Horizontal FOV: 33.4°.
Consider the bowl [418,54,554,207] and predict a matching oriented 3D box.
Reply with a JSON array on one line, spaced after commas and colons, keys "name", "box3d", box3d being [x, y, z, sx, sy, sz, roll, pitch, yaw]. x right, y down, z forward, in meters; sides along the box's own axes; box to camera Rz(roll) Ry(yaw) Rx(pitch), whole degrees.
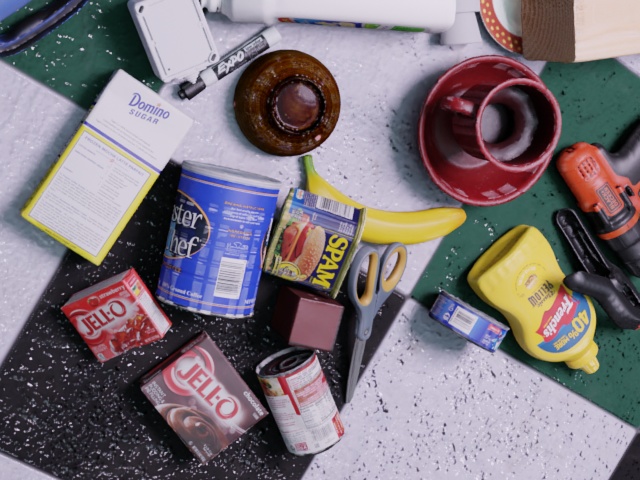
[{"name": "bowl", "box3d": [0.173, -0.119, 1.157, 0.162, 0.055, 0.162, -3, 100, -15]}]

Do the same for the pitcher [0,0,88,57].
[{"name": "pitcher", "box3d": [-0.261, -0.288, 0.983, 0.242, 0.149, 0.145, -35, 90, -10]}]

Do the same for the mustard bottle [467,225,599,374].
[{"name": "mustard bottle", "box3d": [0.258, 0.081, 1.214, 0.096, 0.058, 0.191, -44, 108, -10]}]

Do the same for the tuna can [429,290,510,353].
[{"name": "tuna can", "box3d": [0.163, 0.090, 1.175, 0.086, 0.086, 0.034, 29, 93, -18]}]

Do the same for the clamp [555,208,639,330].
[{"name": "clamp", "box3d": [0.322, 0.040, 1.220, 0.039, 0.120, 0.171, -25, 134, 33]}]

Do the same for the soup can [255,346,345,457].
[{"name": "soup can", "box3d": [-0.020, 0.173, 1.150, 0.068, 0.068, 0.102, -24, 105, -10]}]

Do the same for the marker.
[{"name": "marker", "box3d": [-0.093, -0.180, 1.094, 0.121, 0.020, 0.020, -34, 106, -7]}]

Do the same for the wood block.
[{"name": "wood block", "box3d": [0.325, -0.245, 1.139, 0.205, 0.091, 0.090, -11, 105, -24]}]

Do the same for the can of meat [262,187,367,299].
[{"name": "can of meat", "box3d": [-0.007, 0.001, 1.108, 0.084, 0.057, 0.102, 19, 126, -5]}]

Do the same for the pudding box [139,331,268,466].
[{"name": "pudding box", "box3d": [-0.124, 0.167, 1.135, 0.090, 0.039, 0.113, -38, 106, -6]}]

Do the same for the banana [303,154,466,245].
[{"name": "banana", "box3d": [0.064, -0.029, 1.152, 0.197, 0.037, 0.070, 19, 98, -17]}]

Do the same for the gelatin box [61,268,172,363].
[{"name": "gelatin box", "box3d": [-0.207, 0.077, 1.080, 0.089, 0.030, 0.073, -22, 110, 27]}]

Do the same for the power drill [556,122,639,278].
[{"name": "power drill", "box3d": [0.384, -0.072, 1.221, 0.187, 0.057, 0.184, -39, 107, -6]}]

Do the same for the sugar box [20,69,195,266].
[{"name": "sugar box", "box3d": [-0.213, -0.073, 1.067, 0.093, 0.048, 0.176, 35, 85, -18]}]

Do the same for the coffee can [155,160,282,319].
[{"name": "coffee can", "box3d": [-0.103, -0.002, 1.079, 0.102, 0.103, 0.140, 11, 96, -17]}]

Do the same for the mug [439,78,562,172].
[{"name": "mug", "box3d": [0.174, -0.122, 1.084, 0.117, 0.082, 0.093, 14, 95, -18]}]

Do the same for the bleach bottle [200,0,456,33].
[{"name": "bleach bottle", "box3d": [0.005, -0.245, 1.078, 0.250, 0.102, 0.068, -1, 100, -9]}]

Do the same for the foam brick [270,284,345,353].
[{"name": "foam brick", "box3d": [-0.014, 0.082, 1.131, 0.053, 0.078, 0.051, 12, 95, -18]}]

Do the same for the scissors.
[{"name": "scissors", "box3d": [0.060, 0.083, 1.164, 0.096, 0.016, 0.202, -33, 137, -34]}]
